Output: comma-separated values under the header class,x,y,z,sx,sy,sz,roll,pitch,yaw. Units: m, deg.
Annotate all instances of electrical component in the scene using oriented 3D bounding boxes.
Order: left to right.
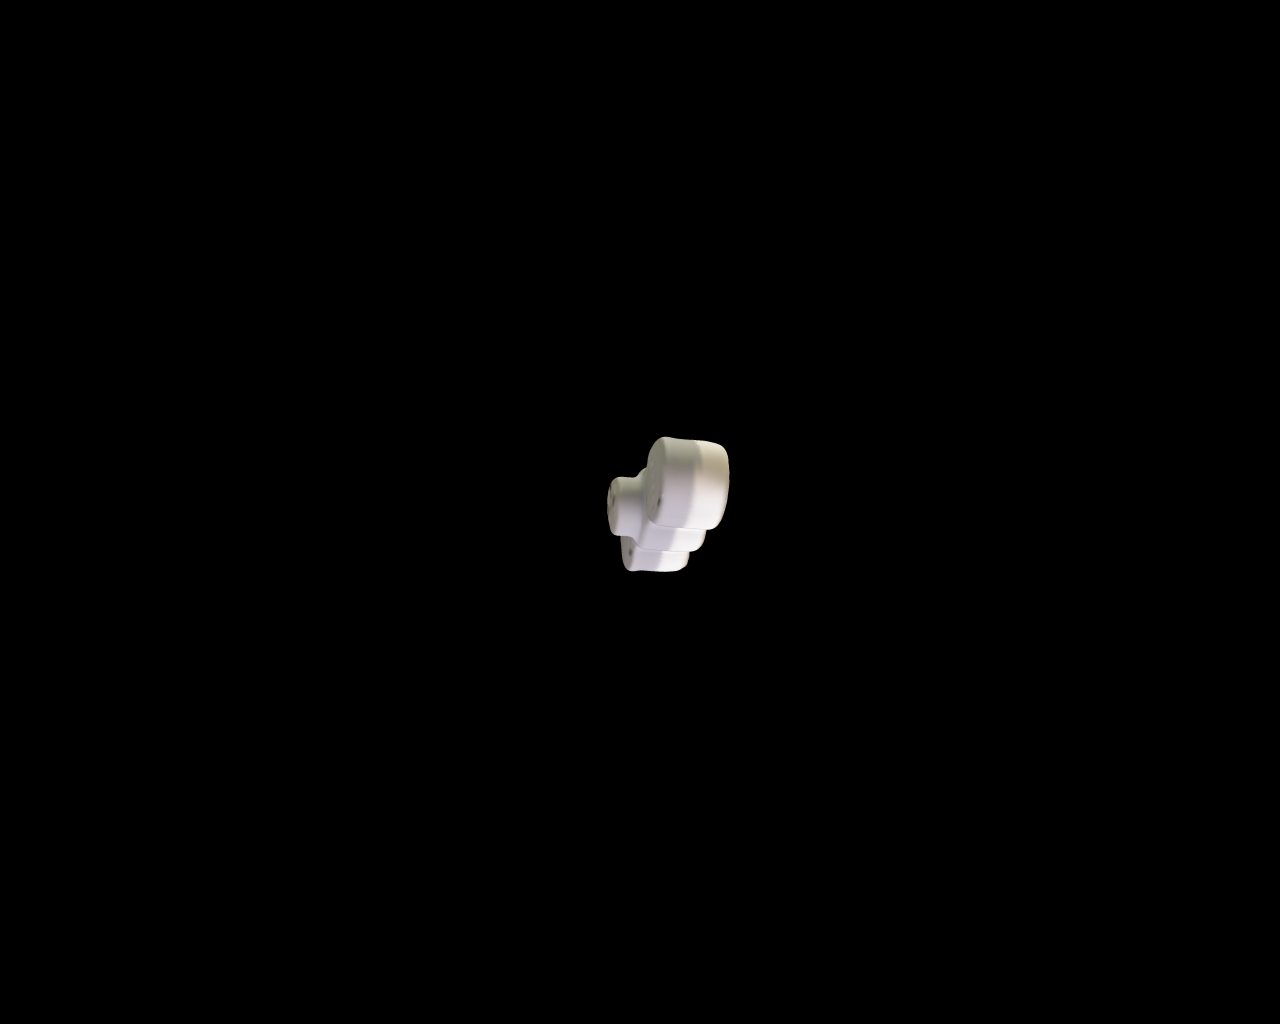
class,x,y,z,sx,sy,sz,roll,pitch,yaw
electrical component,0.001,-0.003,0.650,0.074,0.052,0.138,4,-20,-11
